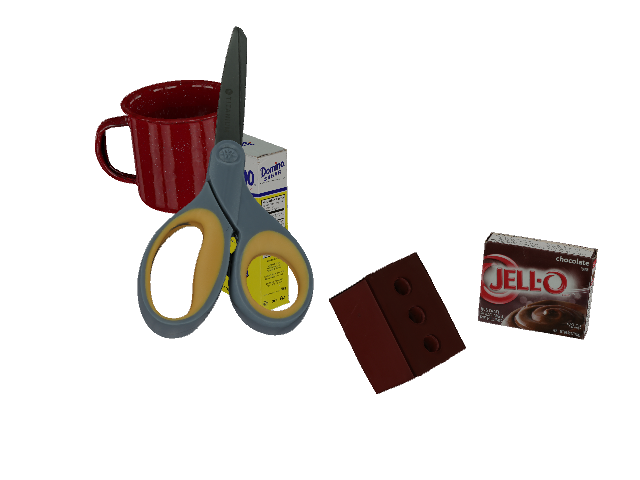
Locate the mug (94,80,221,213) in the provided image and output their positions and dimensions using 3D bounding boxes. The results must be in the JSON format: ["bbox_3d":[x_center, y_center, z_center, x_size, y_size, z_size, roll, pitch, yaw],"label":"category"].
[{"bbox_3d":[-0.118,-0.072,0.838,0.117,0.081,0.093,-4,27,-4],"label":"mug"}]

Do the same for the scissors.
[{"bbox_3d":[-0.034,-0.030,0.568,0.096,0.201,0.016,20,-33,0],"label":"scissors"}]

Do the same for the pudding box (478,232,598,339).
[{"bbox_3d":[0.222,0.045,1.094,0.114,0.090,0.039,8,22,17],"label":"pudding box"}]

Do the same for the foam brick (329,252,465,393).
[{"bbox_3d":[0.053,0.059,0.745,0.052,0.078,0.051,-24,-6,-38],"label":"foam brick"}]

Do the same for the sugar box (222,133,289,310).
[{"bbox_3d":[-0.077,-0.020,1.139,0.048,0.176,0.093,-20,28,-35],"label":"sugar box"}]
